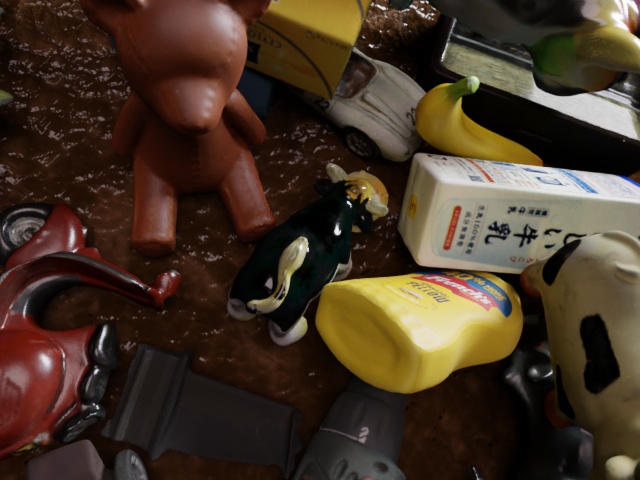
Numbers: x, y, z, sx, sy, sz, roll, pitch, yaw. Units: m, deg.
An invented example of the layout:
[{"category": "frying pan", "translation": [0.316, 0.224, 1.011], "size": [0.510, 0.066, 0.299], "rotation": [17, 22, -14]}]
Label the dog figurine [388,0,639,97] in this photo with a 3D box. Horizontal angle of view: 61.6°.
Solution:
[{"category": "dog figurine", "translation": [0.172, -0.206, 0.400], "size": [0.219, 0.191, 0.108], "rotation": [33, 62, 20]}]

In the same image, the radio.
[{"category": "radio", "translation": [0.212, -0.154, 0.514], "size": [0.230, 0.073, 0.131], "rotation": [19, 70, -4]}]

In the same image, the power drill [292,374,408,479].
[{"category": "power drill", "translation": [0.061, 0.178, 0.325], "size": [0.208, 0.085, 0.232], "rotation": [15, 61, 41]}]

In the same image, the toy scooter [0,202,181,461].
[{"category": "toy scooter", "translation": [-0.173, 0.061, 0.373], "size": [0.135, 0.075, 0.184], "rotation": [7, 67, -4]}]

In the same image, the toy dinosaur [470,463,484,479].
[{"category": "toy dinosaur", "translation": [0.123, 0.344, 0.276], "size": [0.131, 0.192, 0.404], "rotation": [-1, 74, -13]}]

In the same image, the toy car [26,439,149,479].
[{"category": "toy car", "translation": [-0.134, 0.229, 0.338], "size": [0.089, 0.053, 0.202], "rotation": [-21, 81, -5]}]

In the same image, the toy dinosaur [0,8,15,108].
[{"category": "toy dinosaur", "translation": [-0.329, -0.119, 0.373], "size": [0.199, 0.105, 0.471], "rotation": [8, 57, 0]}]

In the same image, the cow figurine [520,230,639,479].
[{"category": "cow figurine", "translation": [0.192, 0.088, 0.335], "size": [0.086, 0.127, 0.195], "rotation": [-2, 70, 2]}]

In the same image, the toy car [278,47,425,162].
[{"category": "toy car", "translation": [0.013, -0.148, 0.485], "size": [0.202, 0.056, 0.073], "rotation": [38, 70, 3]}]

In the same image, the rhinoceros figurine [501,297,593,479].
[{"category": "rhinoceros figurine", "translation": [0.196, 0.132, 0.426], "size": [0.112, 0.073, 0.190], "rotation": [12, 72, 5]}]

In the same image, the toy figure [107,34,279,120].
[{"category": "toy figure", "translation": [-0.112, -0.149, 0.457], "size": [0.154, 0.064, 0.058], "rotation": [20, 64, -1]}]

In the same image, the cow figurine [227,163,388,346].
[{"category": "cow figurine", "translation": [-0.002, -0.003, 0.414], "size": [0.068, 0.098, 0.167], "rotation": [35, 70, 8]}]

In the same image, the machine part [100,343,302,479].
[{"category": "machine part", "translation": [-0.078, 0.126, 0.390], "size": [0.139, 0.039, 0.084], "rotation": [19, 65, -2]}]

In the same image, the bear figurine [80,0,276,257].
[{"category": "bear figurine", "translation": [-0.086, -0.078, 0.371], "size": [0.120, 0.196, 0.132], "rotation": [-8, 75, -16]}]

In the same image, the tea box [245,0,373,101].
[{"category": "tea box", "translation": [-0.047, -0.193, 0.421], "size": [0.170, 0.068, 0.098], "rotation": [21, 62, -5]}]
